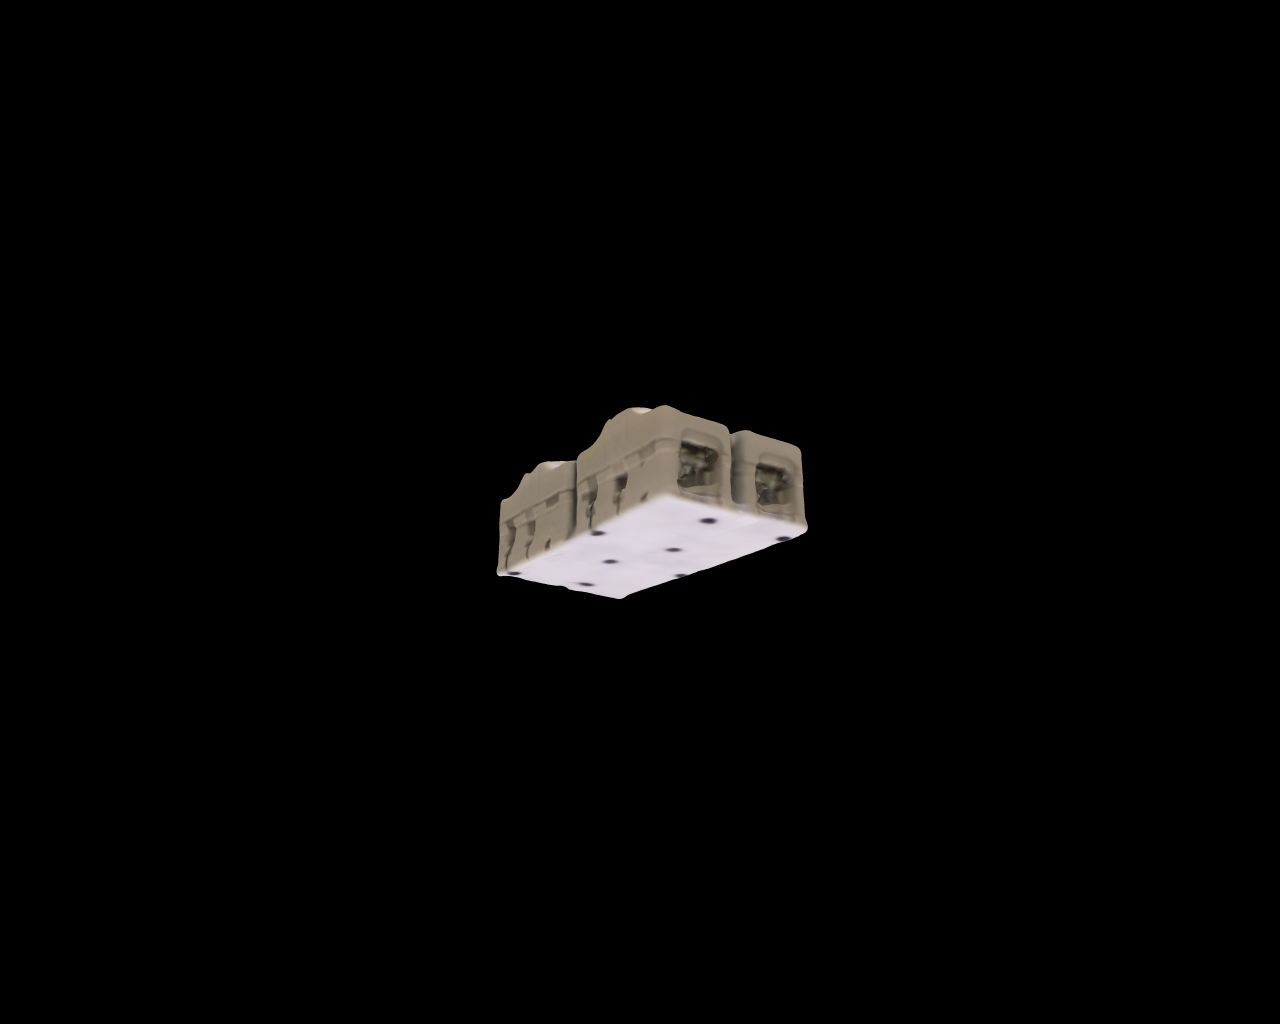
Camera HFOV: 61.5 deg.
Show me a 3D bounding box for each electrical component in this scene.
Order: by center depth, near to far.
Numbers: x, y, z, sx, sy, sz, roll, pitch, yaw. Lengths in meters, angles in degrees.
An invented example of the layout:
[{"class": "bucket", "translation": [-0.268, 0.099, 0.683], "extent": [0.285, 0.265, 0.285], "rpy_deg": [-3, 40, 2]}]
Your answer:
[{"class": "electrical component", "translation": [0.001, -0.003, 0.650], "extent": [0.105, 0.060, 0.186], "rpy_deg": [14, -24, -33]}]
